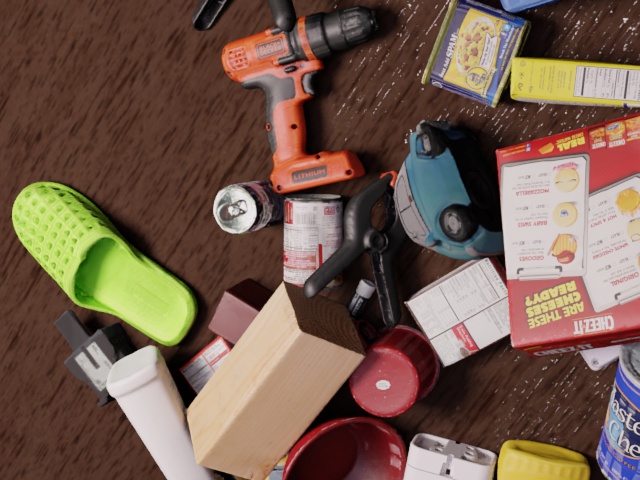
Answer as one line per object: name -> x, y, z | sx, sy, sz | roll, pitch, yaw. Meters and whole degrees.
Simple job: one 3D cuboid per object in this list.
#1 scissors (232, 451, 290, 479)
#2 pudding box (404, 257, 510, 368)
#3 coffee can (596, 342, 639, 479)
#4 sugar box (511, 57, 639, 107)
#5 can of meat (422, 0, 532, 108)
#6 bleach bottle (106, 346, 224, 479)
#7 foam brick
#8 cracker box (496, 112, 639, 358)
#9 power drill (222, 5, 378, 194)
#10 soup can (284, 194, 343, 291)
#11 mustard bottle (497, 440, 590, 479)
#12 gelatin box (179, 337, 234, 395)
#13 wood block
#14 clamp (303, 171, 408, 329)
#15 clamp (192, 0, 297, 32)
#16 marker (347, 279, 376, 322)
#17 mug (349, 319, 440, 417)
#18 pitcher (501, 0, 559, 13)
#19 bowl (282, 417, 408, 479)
scissors -> -0.029, 0.300, 1.279 | 0.202, 0.016, 0.096 | 45, 110, 7
pudding box -> 0.163, 0.076, 1.173 | 0.114, 0.039, 0.090 | -31, 87, 18
coffee can -> 0.341, 0.176, 1.071 | 0.103, 0.102, 0.140 | 13, 126, 15
sugar box -> 0.284, -0.157, 1.072 | 0.176, 0.093, 0.048 | 4, 98, 16
can of meat -> 0.165, -0.198, 1.123 | 0.084, 0.057, 0.102 | 23, 105, 11
bleach bottle -> -0.163, 0.252, 1.257 | 0.068, 0.102, 0.251 | -27, 103, -2
foam brick -> -0.086, 0.085, 1.233 | 0.051, 0.078, 0.053 | 30, 106, 10
cracker box -> 0.268, -0.002, 1.056 | 0.164, 0.072, 0.213 | -14, 67, 30
power drill -> -0.007, -0.154, 1.185 | 0.185, 0.057, 0.187 | -13, 91, 23
soup can -> -0.008, 0.001, 1.201 | 0.069, 0.068, 0.102 | 2, 98, 17
mustard bottle -> 0.230, 0.321, 1.176 | 0.096, 0.058, 0.192 | 10, 102, 1
gelatin box -> -0.114, 0.167, 1.279 | 0.073, 0.030, 0.089 | -40, 82, 19
wood block -> -0.052, 0.158, 1.178 | 0.090, 0.090, 0.206 | 23, 116, -30
clamp -> 0.062, 0.011, 1.174 | 0.120, 0.039, 0.171 | 32, 78, -27
clamp -> -0.065, -0.322, 1.165 | 0.165, 0.036, 0.210 | 22, 101, 44
marker -> 0.028, 0.100, 1.229 | 0.020, 0.020, 0.121 | 31, 106, 11
mug -> 0.073, 0.138, 1.188 | 0.093, 0.081, 0.117 | -36, 86, 19
pitcher -> 0.215, -0.358, 1.049 | 0.149, 0.144, 0.243 | -4, 104, 60
bowl -> 0.017, 0.261, 1.212 | 0.161, 0.055, 0.162 | -10, 114, -24
